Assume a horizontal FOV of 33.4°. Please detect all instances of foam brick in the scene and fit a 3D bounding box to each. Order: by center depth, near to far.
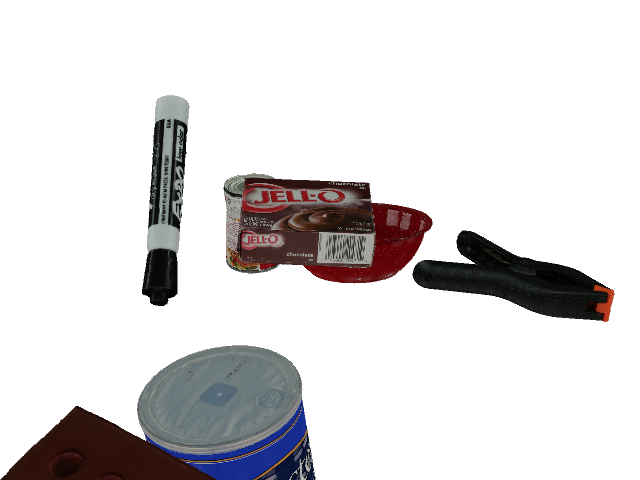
[{"bbox_3d":[-0.084,0.115,0.435,0.078,0.051,0.052,21,45,25],"label":"foam brick"}]

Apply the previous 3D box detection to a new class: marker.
[{"bbox_3d":[-0.084,-0.023,0.583,0.020,0.121,0.020,0,-23,0],"label":"marker"}]

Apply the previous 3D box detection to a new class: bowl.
[{"bbox_3d":[0.035,0.005,1.100,0.162,0.055,0.162,-1,15,0],"label":"bowl"}]

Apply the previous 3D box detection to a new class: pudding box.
[{"bbox_3d":[-0.012,-0.017,0.903,0.113,0.039,0.090,4,32,-4],"label":"pudding box"}]

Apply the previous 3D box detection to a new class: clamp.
[{"bbox_3d":[0.178,0.031,0.963,0.171,0.039,0.120,16,29,15],"label":"clamp"}]

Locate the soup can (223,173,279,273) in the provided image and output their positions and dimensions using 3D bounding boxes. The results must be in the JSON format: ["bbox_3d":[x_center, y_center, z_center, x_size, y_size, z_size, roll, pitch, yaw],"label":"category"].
[{"bbox_3d":[-0.081,-0.021,1.277,0.068,0.102,0.068,0,26,0],"label":"soup can"}]

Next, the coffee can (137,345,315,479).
[{"bbox_3d":[-0.054,0.154,0.690,0.103,0.140,0.103,-6,28,3],"label":"coffee can"}]
